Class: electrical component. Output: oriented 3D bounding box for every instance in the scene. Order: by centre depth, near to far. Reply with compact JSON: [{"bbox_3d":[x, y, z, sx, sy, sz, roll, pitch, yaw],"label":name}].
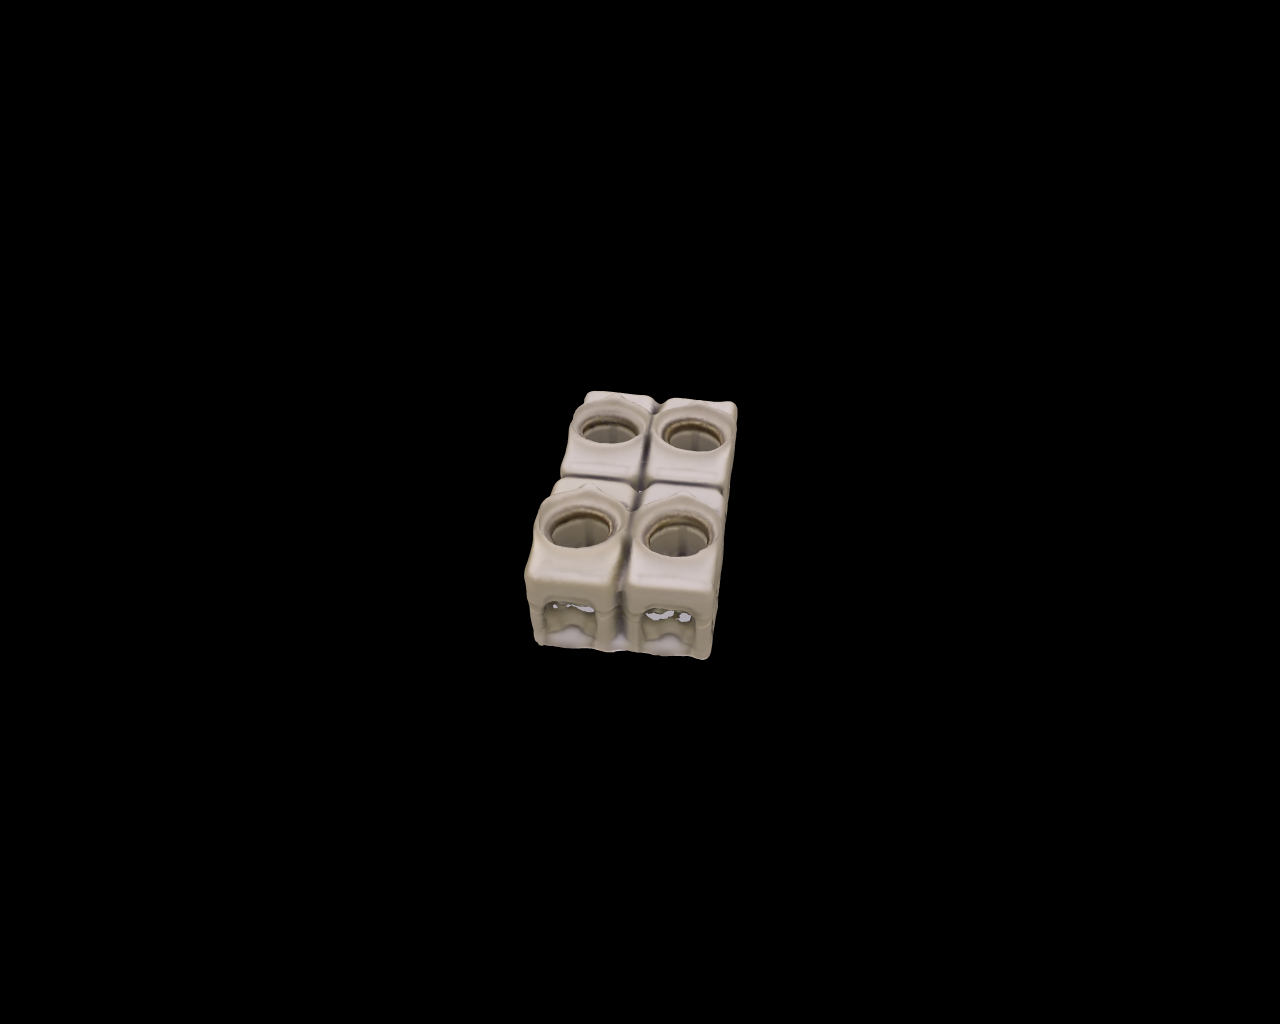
[{"bbox_3d":[0.001,-0.003,0.650,0.105,0.060,0.186,5,40,6],"label":"electrical component"}]
